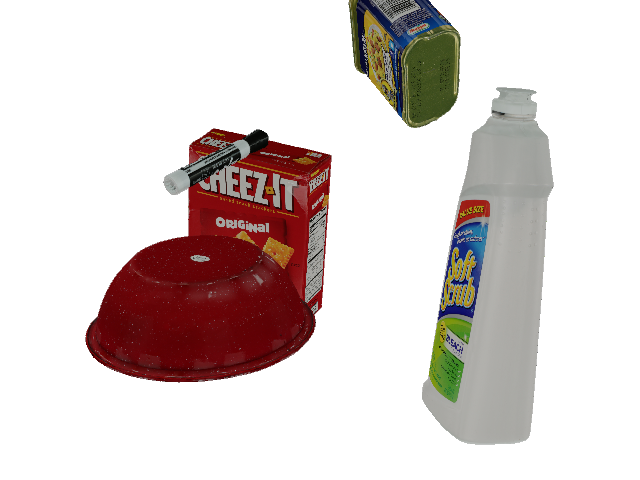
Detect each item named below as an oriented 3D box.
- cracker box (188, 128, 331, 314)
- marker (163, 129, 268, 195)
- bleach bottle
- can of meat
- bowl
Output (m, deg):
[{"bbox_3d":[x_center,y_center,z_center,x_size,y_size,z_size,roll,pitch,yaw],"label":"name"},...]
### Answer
[{"bbox_3d":[-0.079,-0.014,1.312,0.164,0.214,0.072,14,30,20],"label":"cracker box"},{"bbox_3d":[-0.091,-0.073,0.965,0.020,0.020,0.120,0,25,46],"label":"marker"},{"bbox_3d":[0.125,0.015,0.776,0.068,0.251,0.103,1,14,-13],"label":"bleach bottle"},{"bbox_3d":[0.070,-0.154,0.865,0.057,0.084,0.102,-25,-36,-12],"label":"can of meat"},{"bbox_3d":[-0.084,0.037,0.744,0.162,0.055,0.162,-1,21,0],"label":"bowl"}]
